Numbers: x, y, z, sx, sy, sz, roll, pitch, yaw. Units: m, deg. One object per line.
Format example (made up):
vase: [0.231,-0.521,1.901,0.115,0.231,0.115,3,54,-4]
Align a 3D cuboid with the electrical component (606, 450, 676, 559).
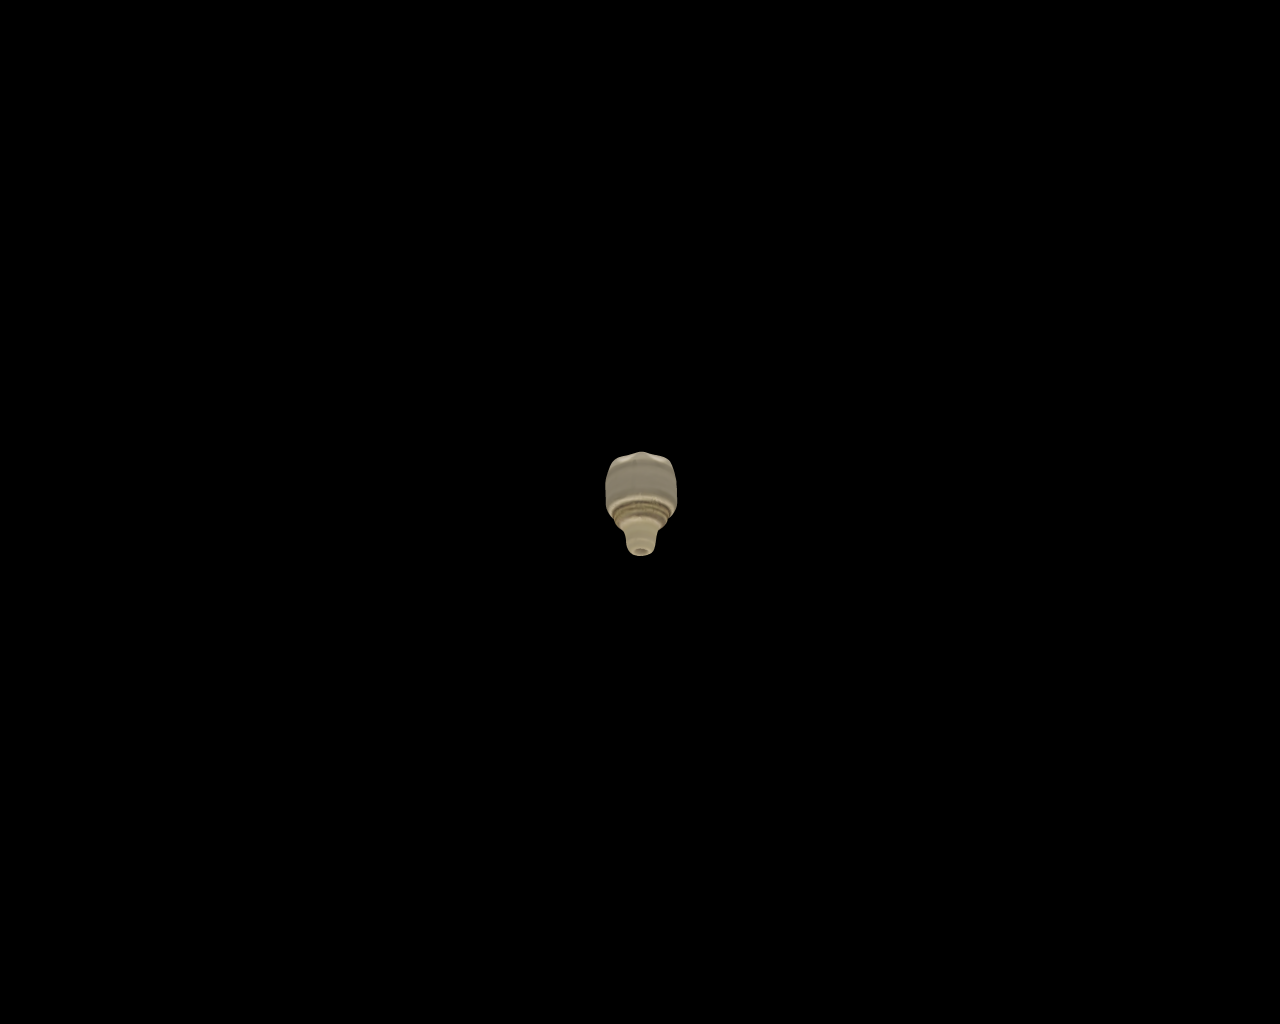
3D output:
electrical component: [0.001,-0.003,0.650,0.043,0.062,0.043,0,-28,0]
